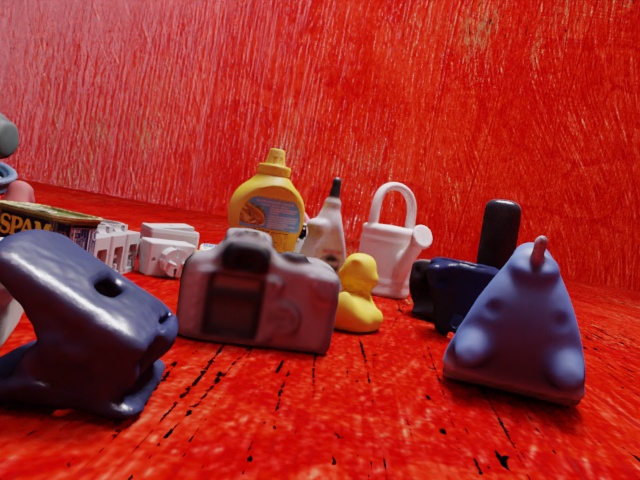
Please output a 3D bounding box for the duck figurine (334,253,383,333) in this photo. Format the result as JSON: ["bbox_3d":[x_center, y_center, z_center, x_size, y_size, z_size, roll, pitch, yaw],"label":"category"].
[{"bbox_3d":[0.040,0.058,0.672,0.077,0.086,0.105,11,4,17],"label":"duck figurine"}]

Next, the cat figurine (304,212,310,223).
[{"bbox_3d":[-0.038,0.010,0.951,0.127,0.118,0.067,14,5,43],"label":"cat figurine"}]

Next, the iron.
[{"bbox_3d":[0.196,0.065,0.563,0.118,0.141,0.259,11,4,16],"label":"iron"}]

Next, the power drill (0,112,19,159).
[{"bbox_3d":[-0.507,-0.106,0.726,0.229,0.208,0.075,10,4,2],"label":"power drill"}]

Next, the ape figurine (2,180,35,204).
[{"bbox_3d":[-0.433,-0.039,0.823,0.077,0.092,0.076,11,4,14],"label":"ape figurine"}]

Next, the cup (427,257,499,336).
[{"bbox_3d":[0.168,0.074,0.717,0.118,0.095,0.091,7,5,-43],"label":"cup"}]

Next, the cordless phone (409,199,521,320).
[{"bbox_3d":[0.208,0.029,0.816,0.147,0.185,0.094,11,4,20],"label":"cordless phone"}]

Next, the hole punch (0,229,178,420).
[{"bbox_3d":[-0.137,0.045,0.343,0.101,0.091,0.108,10,4,-7],"label":"hole punch"}]

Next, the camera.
[{"bbox_3d":[-0.061,0.040,0.560,0.143,0.101,0.136,9,4,-11],"label":"camera"}]

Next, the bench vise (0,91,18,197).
[{"bbox_3d":[-0.530,-0.124,0.866,0.122,0.220,0.206,7,5,-37],"label":"bench vise"}]

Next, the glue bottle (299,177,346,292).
[{"bbox_3d":[0.007,0.003,0.755,0.078,0.173,0.037,6,5,-45],"label":"glue bottle"}]

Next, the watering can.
[{"bbox_3d":[0.126,-0.002,0.987,0.172,0.194,0.101,13,5,39],"label":"watering can"}]
